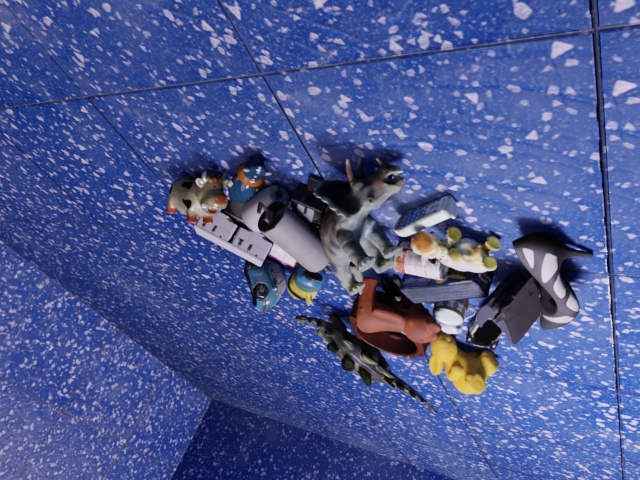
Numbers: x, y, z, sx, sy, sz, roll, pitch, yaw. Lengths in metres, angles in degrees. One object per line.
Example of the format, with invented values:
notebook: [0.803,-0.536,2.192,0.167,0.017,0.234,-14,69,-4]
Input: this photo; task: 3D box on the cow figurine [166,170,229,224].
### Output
cow figurine: [-0.275,-0.103,1.229,0.085,0.127,0.195,-3,-165,-42]

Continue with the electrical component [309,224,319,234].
electrical component: [-0.001,-0.004,1.236,0.102,0.045,0.078,20,123,5]

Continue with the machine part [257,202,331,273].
machine part: [-0.050,-0.004,1.140,0.079,0.079,0.243,-5,144,44]

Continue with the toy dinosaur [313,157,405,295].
toy dinosaur: [0.057,-0.009,1.072,0.192,0.131,0.404,58,160,15]

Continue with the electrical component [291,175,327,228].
electrical component: [-0.019,-0.081,1.115,0.075,0.048,0.119,25,153,2]

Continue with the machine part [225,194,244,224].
machine part: [-0.191,-0.079,1.269,0.084,0.039,0.138,29,155,12]

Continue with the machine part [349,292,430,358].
machine part: [0.187,0.227,1.417,0.202,0.087,0.200,14,150,25]

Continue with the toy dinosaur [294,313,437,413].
toy dinosaur: [0.130,0.342,1.535,0.471,0.105,0.198,31,-170,-6]

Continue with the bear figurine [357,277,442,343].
bear figurine: [0.187,0.169,1.259,0.196,0.132,0.120,3,154,13]

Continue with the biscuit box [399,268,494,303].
biscuit box: [0.265,0.090,1.153,0.062,0.059,0.203,40,148,-27]

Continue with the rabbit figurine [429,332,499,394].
rabbit figurine: [0.359,0.311,1.421,0.173,0.122,0.162,45,159,-5]

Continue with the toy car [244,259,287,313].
toy car: [-0.145,0.112,1.469,0.103,0.162,0.109,-13,158,-17]

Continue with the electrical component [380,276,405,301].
electrical component: [0.186,0.119,1.304,0.063,0.021,0.093,0,141,39]

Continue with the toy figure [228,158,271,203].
toy figure: [-0.153,-0.129,1.131,0.058,0.064,0.154,63,146,10]

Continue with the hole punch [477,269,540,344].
hole punch: [0.368,0.124,1.065,0.092,0.142,0.115,30,154,49]

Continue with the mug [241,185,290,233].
mug: [-0.105,-0.065,1.178,0.109,0.081,0.107,38,141,-12]

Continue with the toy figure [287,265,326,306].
toy figure: [-0.035,0.102,1.397,0.089,0.082,0.180,35,157,6]

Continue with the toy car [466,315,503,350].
toy car: [0.390,0.200,1.241,0.074,0.056,0.201,14,151,9]

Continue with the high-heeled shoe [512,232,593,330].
high-heeled shoe: [0.400,0.086,0.991,0.145,0.086,0.248,4,131,1]

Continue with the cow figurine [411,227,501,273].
cow figurine: [0.246,0.020,1.021,0.167,0.068,0.098,12,165,-5]
